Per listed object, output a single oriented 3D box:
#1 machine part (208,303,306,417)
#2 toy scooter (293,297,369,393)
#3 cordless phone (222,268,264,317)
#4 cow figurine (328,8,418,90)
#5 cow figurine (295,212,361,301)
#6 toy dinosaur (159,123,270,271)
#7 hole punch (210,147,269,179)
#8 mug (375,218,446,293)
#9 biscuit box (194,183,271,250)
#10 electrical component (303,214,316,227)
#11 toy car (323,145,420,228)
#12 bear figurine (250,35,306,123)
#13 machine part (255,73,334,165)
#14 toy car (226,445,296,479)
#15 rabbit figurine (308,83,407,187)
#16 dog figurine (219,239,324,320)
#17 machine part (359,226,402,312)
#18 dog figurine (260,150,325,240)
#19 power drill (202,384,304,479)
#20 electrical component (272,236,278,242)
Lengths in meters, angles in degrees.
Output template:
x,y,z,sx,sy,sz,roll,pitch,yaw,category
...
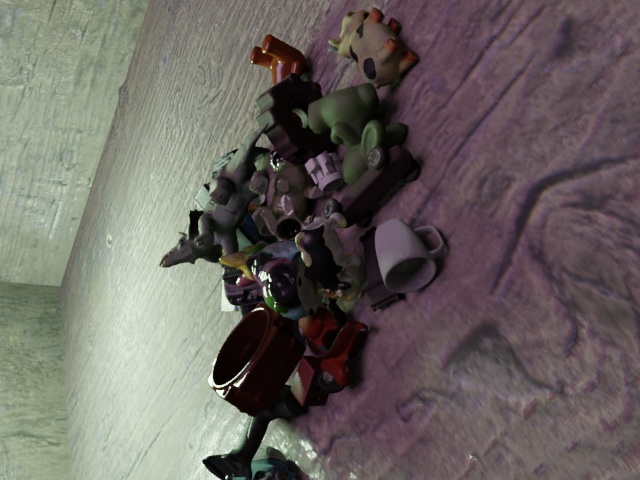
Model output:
x,y,z,sx,sy,sz,roll,pitch,yaw,category
-0.128,0.231,1.073,0.201,0.087,0.202,-57,23,-13,machine part
0.026,0.166,0.956,0.135,0.075,0.184,-54,41,25,toy scooter
-0.128,0.130,1.181,0.089,0.147,0.184,-72,-33,-68,cordless phone
0.089,-0.355,0.993,0.127,0.085,0.195,-45,48,32,cow figurine
0.017,0.045,0.924,0.068,0.098,0.167,-4,113,42,cow figurine
-0.195,-0.083,1.132,0.404,0.131,0.192,-58,30,18,toy dinosaur
-0.196,-0.189,1.338,0.142,0.115,0.092,-14,62,53,hole punch
0.135,0.011,0.839,0.109,0.080,0.107,-35,44,16,mug
-0.207,-0.047,1.272,0.203,0.059,0.063,50,131,8,biscuit box
-0.002,-0.002,1.063,0.078,0.045,0.102,-58,40,27,electrical component
0.083,-0.089,0.925,0.202,0.089,0.053,-46,47,41,toy car
-0.102,-0.341,1.226,0.120,0.132,0.195,5,80,64,bear figurine
-0.042,-0.241,1.069,0.056,0.179,0.179,-21,65,48,machine part
-0.117,0.462,1.068,0.161,0.109,0.103,-37,35,34,toy car
0.078,-0.183,0.965,0.159,0.121,0.170,-9,93,47,rabbit figurine
-0.097,0.068,1.013,0.219,0.108,0.191,-8,41,31,dog figurine
0.098,0.047,0.914,0.084,0.039,0.139,-39,53,51,machine part
-0.072,-0.102,1.162,0.172,0.121,0.191,-59,25,22,dog figurine
-0.142,0.375,1.076,0.232,0.207,0.086,-22,108,42,power drill
-0.082,0.002,1.198,0.063,0.021,0.094,49,121,48,electrical component
